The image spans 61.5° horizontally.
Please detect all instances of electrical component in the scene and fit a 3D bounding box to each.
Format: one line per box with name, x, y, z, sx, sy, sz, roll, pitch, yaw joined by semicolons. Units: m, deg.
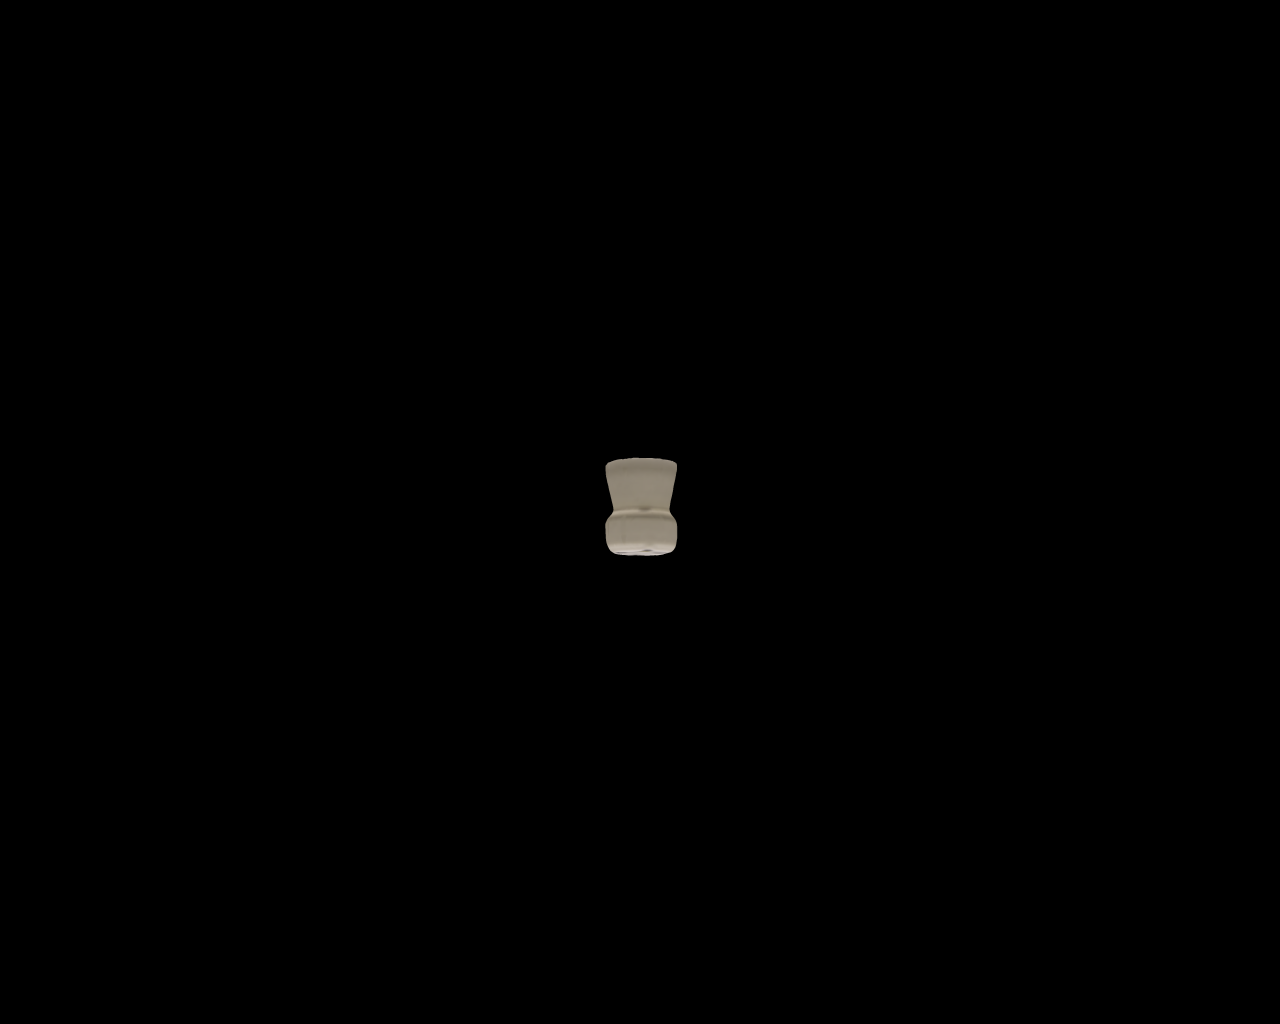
electrical component;0.001;-0.003;0.650;0.045;0.055;0.045;0;-7;0
